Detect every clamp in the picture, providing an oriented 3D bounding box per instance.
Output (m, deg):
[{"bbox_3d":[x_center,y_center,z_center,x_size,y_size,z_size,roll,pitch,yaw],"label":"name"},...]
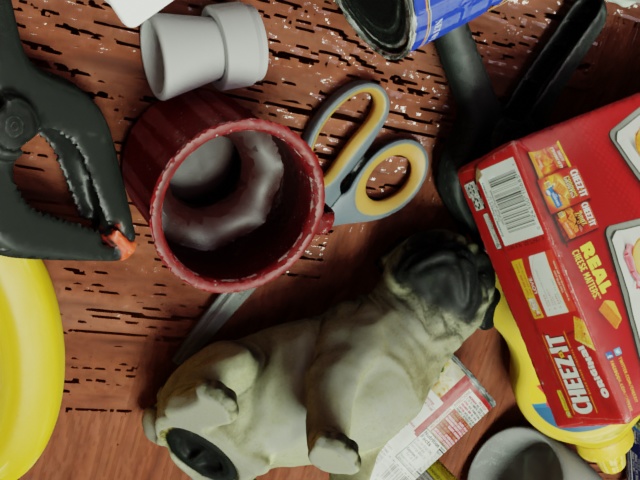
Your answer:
[{"bbox_3d":[-0.162,-0.050,0.498,0.164,0.036,0.210,-55,133,-29],"label":"clamp"},{"bbox_3d":[0.120,-0.075,0.656,0.120,0.039,0.171,-12,123,-16],"label":"clamp"}]

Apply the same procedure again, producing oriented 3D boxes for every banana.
[{"bbox_3d":[-0.171,0.061,0.572,0.069,0.037,0.198,-1,113,-27],"label":"banana"}]

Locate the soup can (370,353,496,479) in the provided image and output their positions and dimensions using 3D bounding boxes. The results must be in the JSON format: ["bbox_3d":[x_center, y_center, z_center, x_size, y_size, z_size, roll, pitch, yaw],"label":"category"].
[{"bbox_3d":[0.055,0.116,0.694,0.102,0.069,0.068,-43,125,-3],"label":"soup can"}]

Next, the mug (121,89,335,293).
[{"bbox_3d":[-0.046,-0.028,0.566,0.117,0.082,0.093,12,107,-31],"label":"mug"}]

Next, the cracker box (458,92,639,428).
[{"bbox_3d":[0.204,-0.005,0.636,0.213,0.072,0.164,-22,88,-28],"label":"cracker box"}]

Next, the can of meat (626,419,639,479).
[{"bbox_3d":[0.288,0.158,0.841,0.102,0.057,0.084,-21,118,-18],"label":"can of meat"}]

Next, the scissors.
[{"bbox_3d":[-0.004,0.001,0.642,0.096,0.016,0.202,22,102,-33],"label":"scissors"}]

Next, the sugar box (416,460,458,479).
[{"bbox_3d":[0.031,0.226,0.719,0.176,0.093,0.048,-49,124,2],"label":"sugar box"}]

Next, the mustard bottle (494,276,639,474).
[{"bbox_3d":[0.173,0.080,0.721,0.096,0.058,0.191,-21,113,6],"label":"mustard bottle"}]

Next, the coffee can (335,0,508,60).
[{"bbox_3d":[0.077,-0.169,0.550,0.140,0.103,0.103,-29,123,-12],"label":"coffee can"}]
